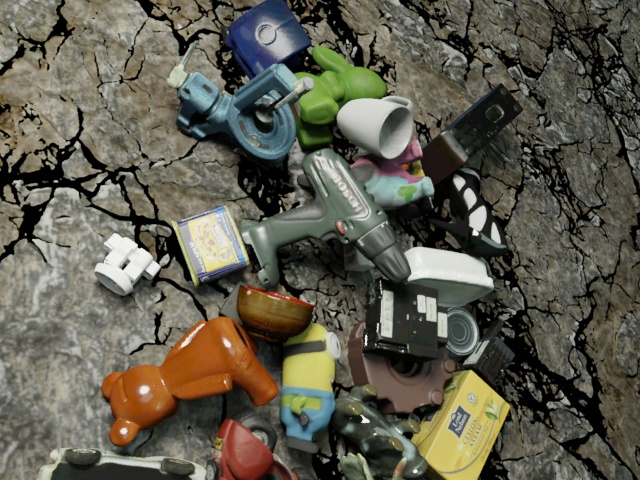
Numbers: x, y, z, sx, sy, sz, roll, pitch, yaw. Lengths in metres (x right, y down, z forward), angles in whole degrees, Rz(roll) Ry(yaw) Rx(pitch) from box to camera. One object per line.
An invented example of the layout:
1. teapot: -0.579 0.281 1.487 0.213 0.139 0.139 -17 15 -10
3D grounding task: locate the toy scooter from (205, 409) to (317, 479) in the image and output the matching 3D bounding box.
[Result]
1. toy scooter: -0.090 0.325 0.706 0.135 0.075 0.183 -46 110 -31

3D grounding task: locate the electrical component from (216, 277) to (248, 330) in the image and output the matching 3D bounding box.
1. electrical component: -0.121 0.098 0.802 0.094 0.021 0.063 36 63 -12

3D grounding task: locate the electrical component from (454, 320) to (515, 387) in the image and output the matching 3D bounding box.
1. electrical component: 0.292 0.197 0.930 0.048 0.075 0.119 46 58 -4

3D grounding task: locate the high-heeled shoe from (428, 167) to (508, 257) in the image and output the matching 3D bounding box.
1. high-heeled shoe: 0.294 -0.058 0.960 0.145 0.086 0.249 21 44 25

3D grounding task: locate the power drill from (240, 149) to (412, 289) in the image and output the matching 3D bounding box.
1. power drill: -0.002 -0.002 0.794 0.232 0.207 0.086 64 16 5

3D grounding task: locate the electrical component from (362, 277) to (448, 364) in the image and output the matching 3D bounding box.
1. electrical component: 0.135 0.127 0.829 0.134 0.058 0.115 15 67 -18

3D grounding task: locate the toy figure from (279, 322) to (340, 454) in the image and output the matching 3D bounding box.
1. toy figure: -0.020 0.209 0.779 0.089 0.082 0.180 18 69 -20

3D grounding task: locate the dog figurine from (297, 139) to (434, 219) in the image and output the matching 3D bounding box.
1. dog figurine: 0.075 -0.086 0.914 0.219 0.191 0.108 -11 74 7

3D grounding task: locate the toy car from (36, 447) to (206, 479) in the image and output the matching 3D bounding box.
1. toy car: -0.240 0.302 0.662 0.202 0.056 0.073 15 74 -19

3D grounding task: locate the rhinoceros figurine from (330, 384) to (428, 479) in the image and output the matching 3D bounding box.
1. rhinoceros figurine: 0.088 0.303 0.783 0.190 0.112 0.073 44 30 9

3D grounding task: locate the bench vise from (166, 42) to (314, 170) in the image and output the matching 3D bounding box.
1. bench vise: -0.106 -0.203 0.797 0.223 0.241 0.129 46 56 -23

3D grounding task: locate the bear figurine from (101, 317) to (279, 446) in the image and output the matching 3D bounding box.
1. bear figurine: -0.174 0.192 0.707 0.196 0.120 0.131 -36 135 -5

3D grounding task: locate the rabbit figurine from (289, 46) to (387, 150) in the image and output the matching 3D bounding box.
1. rabbit figurine: 0.026 -0.251 0.935 0.170 0.121 0.159 -19 59 -14

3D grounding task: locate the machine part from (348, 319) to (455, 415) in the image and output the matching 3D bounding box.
1. machine part: 0.131 0.193 0.867 0.179 0.056 0.179 8 69 -21

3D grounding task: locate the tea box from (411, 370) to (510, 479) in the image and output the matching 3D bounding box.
1. tea box: 0.221 0.306 0.863 0.098 0.068 0.169 41 62 -8

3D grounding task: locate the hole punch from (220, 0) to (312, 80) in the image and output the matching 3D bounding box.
1. hole punch: -0.089 -0.342 0.928 0.116 0.092 0.142 -34 93 -26

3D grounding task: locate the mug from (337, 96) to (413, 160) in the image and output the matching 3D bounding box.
1. mug: 0.086 -0.189 0.839 0.109 0.107 0.080 -52 141 -14

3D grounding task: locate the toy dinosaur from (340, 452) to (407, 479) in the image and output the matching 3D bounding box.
1. toy dinosaur: -0.014 0.419 0.668 0.405 0.192 0.131 -41 101 7

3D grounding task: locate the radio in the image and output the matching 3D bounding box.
1. radio: 0.277 -0.197 1.019 0.073 0.131 0.229 49 60 -1
